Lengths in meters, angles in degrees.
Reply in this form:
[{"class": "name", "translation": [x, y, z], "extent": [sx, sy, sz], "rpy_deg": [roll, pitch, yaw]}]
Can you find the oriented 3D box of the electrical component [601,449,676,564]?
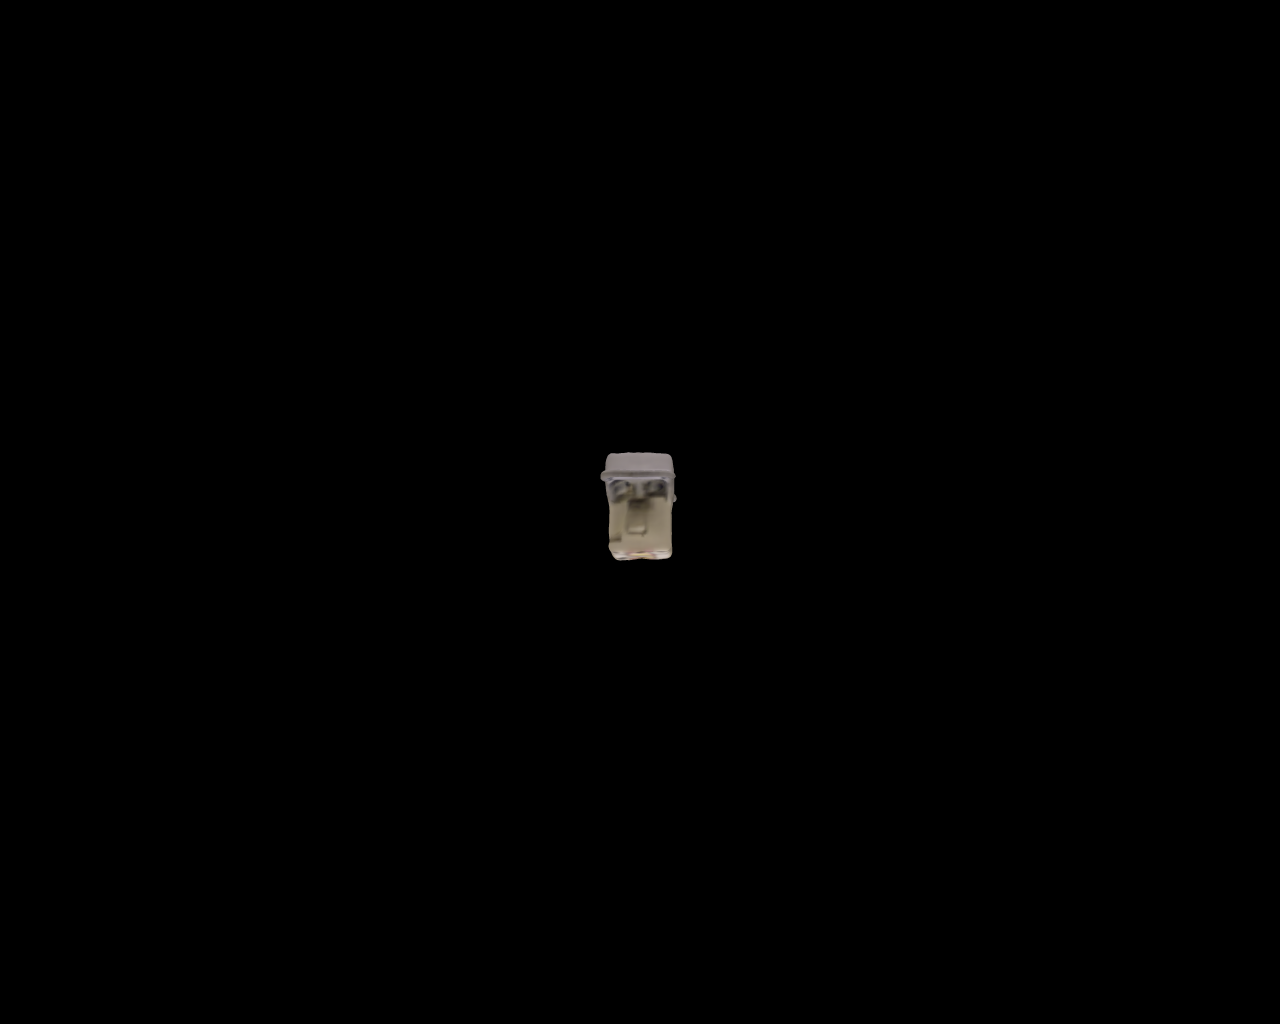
[{"class": "electrical component", "translation": [0.001, -0.003, 0.650], "extent": [0.042, 0.064, 0.081], "rpy_deg": [-1, -11, 4]}]
